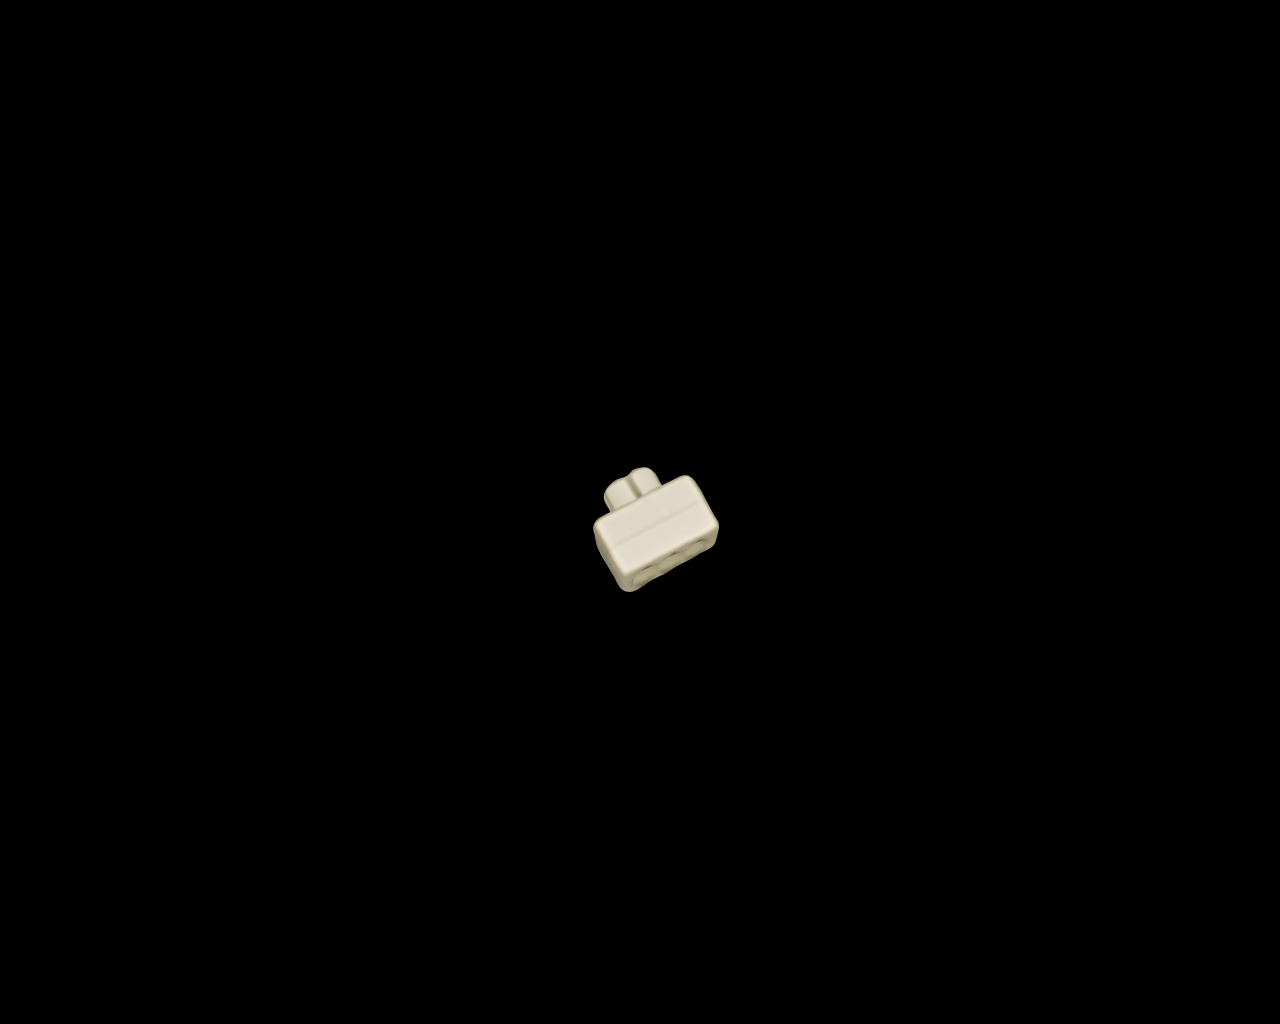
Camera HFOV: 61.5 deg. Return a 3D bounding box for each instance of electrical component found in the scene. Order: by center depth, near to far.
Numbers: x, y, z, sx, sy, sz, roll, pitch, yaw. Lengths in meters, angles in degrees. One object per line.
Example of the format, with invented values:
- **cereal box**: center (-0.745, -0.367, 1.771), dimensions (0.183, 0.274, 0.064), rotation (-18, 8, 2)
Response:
- **electrical component**: center (0.001, -0.003, 0.650), dimensions (0.066, 0.077, 0.047), rotation (-27, -14, -7)
